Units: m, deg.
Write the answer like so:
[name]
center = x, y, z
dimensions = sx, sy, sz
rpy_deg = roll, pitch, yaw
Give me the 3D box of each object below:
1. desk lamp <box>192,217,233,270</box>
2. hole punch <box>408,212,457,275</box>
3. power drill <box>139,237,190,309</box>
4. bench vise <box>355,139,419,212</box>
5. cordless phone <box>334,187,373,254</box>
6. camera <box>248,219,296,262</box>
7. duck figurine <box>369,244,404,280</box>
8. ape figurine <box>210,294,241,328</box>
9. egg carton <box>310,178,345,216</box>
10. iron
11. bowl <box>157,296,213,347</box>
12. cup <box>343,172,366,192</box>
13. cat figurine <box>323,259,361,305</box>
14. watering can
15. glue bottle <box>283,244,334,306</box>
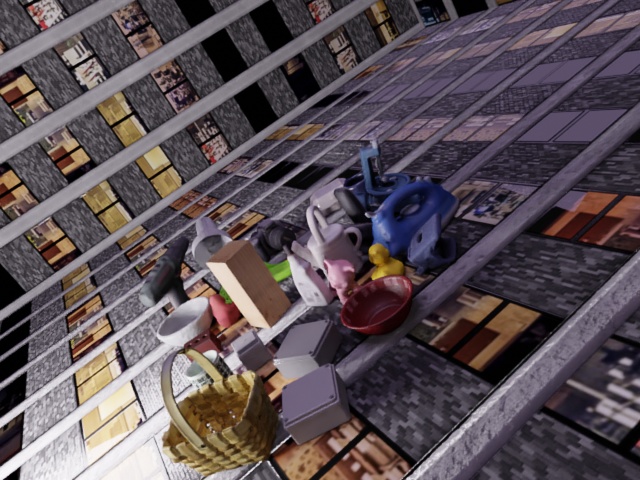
[desk lamp]
center = -0.295, 0.038, 1.699
dimensions = 0.118, 0.214, 0.203
rpy_deg = -32, 22, -2
[hole punch]
center = 0.235, 0.007, 1.246
dimensions = 0.101, 0.091, 0.108
rpy_deg = -22, 24, 22
[power drill]
center = -0.403, 0.133, 1.645
dimensions = 0.075, 0.209, 0.230
rpy_deg = -12, 29, 39
[bench vise]
center = 0.140, -0.145, 1.515
dimensions = 0.207, 0.220, 0.121
rpy_deg = -27, 23, 10
[cordless phone]
center = 0.071, -0.058, 1.467
dimensions = 0.147, 0.185, 0.094
rpy_deg = -8, 32, 44
[camera]
center = -0.147, -0.004, 1.747
dimensions = 0.143, 0.101, 0.136
rpy_deg = -41, 24, -23
[duck figurine]
center = 0.140, 0.051, 1.283
dimensions = 0.077, 0.086, 0.104
rpy_deg = -26, 23, 14
[ape figurine]
center = -0.256, 0.180, 1.511
dimensions = 0.077, 0.092, 0.076
rpy_deg = -19, 26, 28
[egg carton]
center = 0.040, -0.137, 1.826
dimensions = 0.150, 0.069, 0.107
rpy_deg = -31, 22, 2
[iron]
center = 0.220, -0.074, 1.366
dimensions = 0.259, 0.142, 0.118
rpy_deg = -40, 24, -20
[bowl]
center = -0.350, 0.233, 1.546
dimensions = 0.167, 0.075, 0.167
rpy_deg = -26, 23, 12
[cup]
center = 0.121, -0.143, 1.702
dimensions = 0.092, 0.095, 0.117
rpy_deg = -39, 23, -18
[cat figurine]
center = 0.044, 0.080, 1.301
dimensions = 0.067, 0.118, 0.127
rpy_deg = -37, 23, -13
[watering can]
center = 0.013, 0.006, 1.396
dimensions = 0.173, 0.194, 0.100
rpy_deg = -31, 22, 2
[glue bottle]
center = -0.037, 0.080, 1.333
dimensions = 0.077, 0.173, 0.037
rpy_deg = -7, 33, 45
